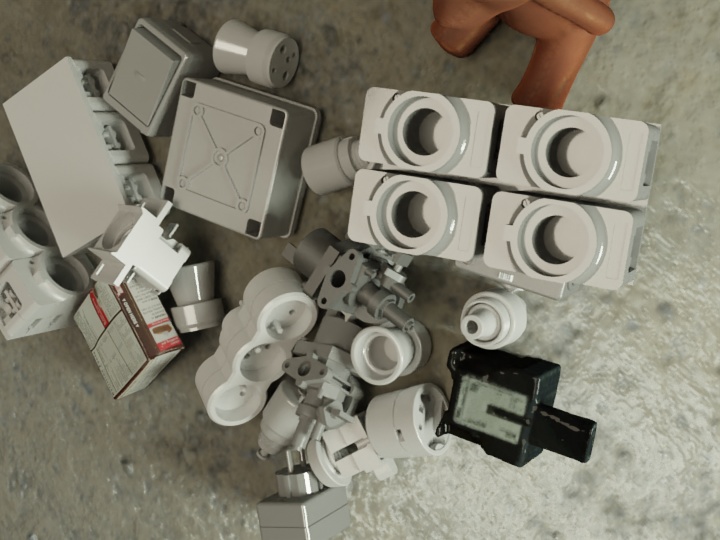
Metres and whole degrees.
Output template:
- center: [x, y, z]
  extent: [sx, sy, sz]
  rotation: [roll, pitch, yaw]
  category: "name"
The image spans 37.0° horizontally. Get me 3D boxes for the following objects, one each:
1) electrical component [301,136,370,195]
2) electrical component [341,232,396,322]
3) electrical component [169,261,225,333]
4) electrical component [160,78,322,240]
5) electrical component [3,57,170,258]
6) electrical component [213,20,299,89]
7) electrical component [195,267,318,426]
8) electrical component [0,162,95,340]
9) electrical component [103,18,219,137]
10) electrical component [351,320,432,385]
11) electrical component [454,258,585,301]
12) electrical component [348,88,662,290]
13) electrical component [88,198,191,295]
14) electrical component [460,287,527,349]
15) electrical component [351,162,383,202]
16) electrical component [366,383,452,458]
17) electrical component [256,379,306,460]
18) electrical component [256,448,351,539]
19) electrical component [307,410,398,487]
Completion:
- center: [-0.009, -0.085, 0.834]
  extent: [0.078, 0.040, 0.040]
  rotation: [-15, 89, 30]
  category: "electrical component"
- center: [0.000, 0.000, 0.839]
  extent: [0.081, 0.042, 0.063]
  rotation: [42, 111, 17]
  category: "electrical component"
- center: [-0.141, 0.023, 0.920]
  extent: [0.045, 0.045, 0.055]
  rotation: [-10, 92, 30]
  category: "electrical component"
- center: [-0.098, -0.092, 0.874]
  extent: [0.109, 0.056, 0.108]
  rotation: [21, 106, 26]
  category: "electrical component"
- center: [-0.239, -0.099, 0.949]
  extent: [0.089, 0.062, 0.150]
  rotation: [-26, 83, 30]
  category: "electrical component"
- center: [-0.083, -0.173, 0.862]
  extent: [0.055, 0.045, 0.045]
  rotation: [21, 106, 25]
  category: "electrical component"
- center: [-0.092, 0.054, 0.893]
  extent: [0.138, 0.052, 0.073]
  rotation: [-58, 38, 20]
  category: "electrical component"
- center: [-0.310, -0.021, 0.983]
  extent: [0.062, 0.089, 0.150]
  rotation: [-42, 76, 27]
  category: "electrical component"
- center: [-0.170, -0.155, 0.904]
  extent: [0.062, 0.061, 0.096]
  rotation: [40, 114, 19]
  category: "electrical component"
- center: [0.025, 0.061, 0.824]
  extent: [0.045, 0.055, 0.045]
  rotation: [4, 98, 29]
  category: "electrical component"
- center: [0.120, -0.032, 0.762]
  extent: [0.100, 0.048, 0.099]
  rotation: [19, 106, 25]
  category: "electrical component"
- center: [0.091, -0.056, 0.706]
  extent: [0.186, 0.060, 0.105]
  rotation: [11, 99, 22]
  category: "electrical component"
- center: [-0.178, -0.016, 0.879]
  extent: [0.042, 0.064, 0.081]
  rotation: [10, 64, 51]
  category: "electrical component"
- center: [0.093, 0.036, 0.779]
  extent: [0.043, 0.062, 0.043]
  rotation: [4, 98, 29]
  category: "electrical component"
- center: [0.042, -0.065, 0.797]
  extent: [0.053, 0.059, 0.095]
  rotation: [48, 116, 16]
  category: "electrical component"
- center: [0.037, 0.117, 0.827]
  extent: [0.047, 0.055, 0.055]
  rotation: [-15, 89, 34]
  category: "electrical component"
- center: [-0.063, 0.126, 0.891]
  extent: [0.040, 0.040, 0.078]
  rotation: [41, 115, 19]
  category: "electrical component"
- center: [-0.048, 0.180, 0.875]
  extent: [0.047, 0.066, 0.076]
  rotation: [-7, 93, 30]
  category: "electrical component"
- center: [-0.008, 0.144, 0.861]
  extent: [0.055, 0.048, 0.066]
  rotation: [-30, 81, 21]
  category: "electrical component"
